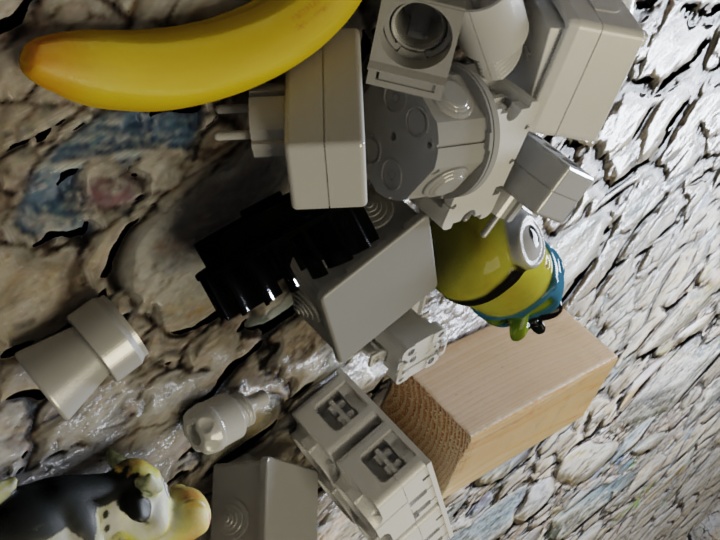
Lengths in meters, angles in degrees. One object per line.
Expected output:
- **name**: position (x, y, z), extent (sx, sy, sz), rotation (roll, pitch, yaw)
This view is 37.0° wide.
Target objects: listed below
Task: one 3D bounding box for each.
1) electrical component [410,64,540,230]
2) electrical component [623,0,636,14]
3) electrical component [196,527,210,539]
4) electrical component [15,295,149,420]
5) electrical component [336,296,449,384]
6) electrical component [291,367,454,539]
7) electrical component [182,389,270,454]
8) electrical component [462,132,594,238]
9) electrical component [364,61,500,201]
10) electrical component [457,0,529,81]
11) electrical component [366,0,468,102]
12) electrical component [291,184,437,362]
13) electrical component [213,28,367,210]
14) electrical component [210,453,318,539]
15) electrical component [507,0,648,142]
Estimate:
- **electrical component**: position (0.063, -0.080, 0.678), extent (0.050, 0.056, 0.089), rotation (-18, 141, -41)
- **electrical component**: position (0.164, -0.168, 0.722), extent (0.040, 0.040, 0.046), rotation (-28, 141, -31)
- **electrical component**: position (-0.117, 0.234, 0.836), extent (0.045, 0.055, 0.045), rotation (-33, 149, -23)
- **electrical component**: position (-0.146, 0.045, 0.569), extent (0.055, 0.045, 0.045), rotation (-38, 150, -16)
- **electrical component**: position (0.025, 0.045, 0.780), extent (0.081, 0.064, 0.042), rotation (-27, 147, -32)
- **electrical component**: position (0.011, 0.171, 0.876), extent (0.060, 0.105, 0.186), rotation (-39, 151, -13)
- **electrical component**: position (-0.088, 0.098, 0.726), extent (0.061, 0.035, 0.035), rotation (-26, 145, -38)
- **electrical component**: position (0.098, -0.058, 0.725), extent (0.075, 0.083, 0.047), rotation (-55, 150, 15)
- **electrical component**: position (0.038, -0.079, 0.622), extent (0.051, 0.080, 0.080), rotation (-12, 137, -39)
- **electrical component**: position (0.076, -0.145, 0.627), extent (0.043, 0.043, 0.081), rotation (-45, 152, -4)
- **electrical component**: position (0.032, -0.134, 0.558), extent (0.063, 0.042, 0.081), rotation (-78, -179, -49)
- **electrical component**: position (0.000, 0.000, 0.703), extent (0.100, 0.048, 0.099), rotation (-38, 151, -15)
- **electrical component**: position (-0.036, -0.076, 0.543), extent (0.076, 0.083, 0.047), rotation (-2, 143, 0)
- **electrical component**: position (-0.072, 0.190, 0.805), extent (0.048, 0.099, 0.100), rotation (-7, 161, 21)
- **electrical component**: position (0.128, -0.128, 0.686), extent (0.061, 0.061, 0.096), rotation (6, 129, -16)
